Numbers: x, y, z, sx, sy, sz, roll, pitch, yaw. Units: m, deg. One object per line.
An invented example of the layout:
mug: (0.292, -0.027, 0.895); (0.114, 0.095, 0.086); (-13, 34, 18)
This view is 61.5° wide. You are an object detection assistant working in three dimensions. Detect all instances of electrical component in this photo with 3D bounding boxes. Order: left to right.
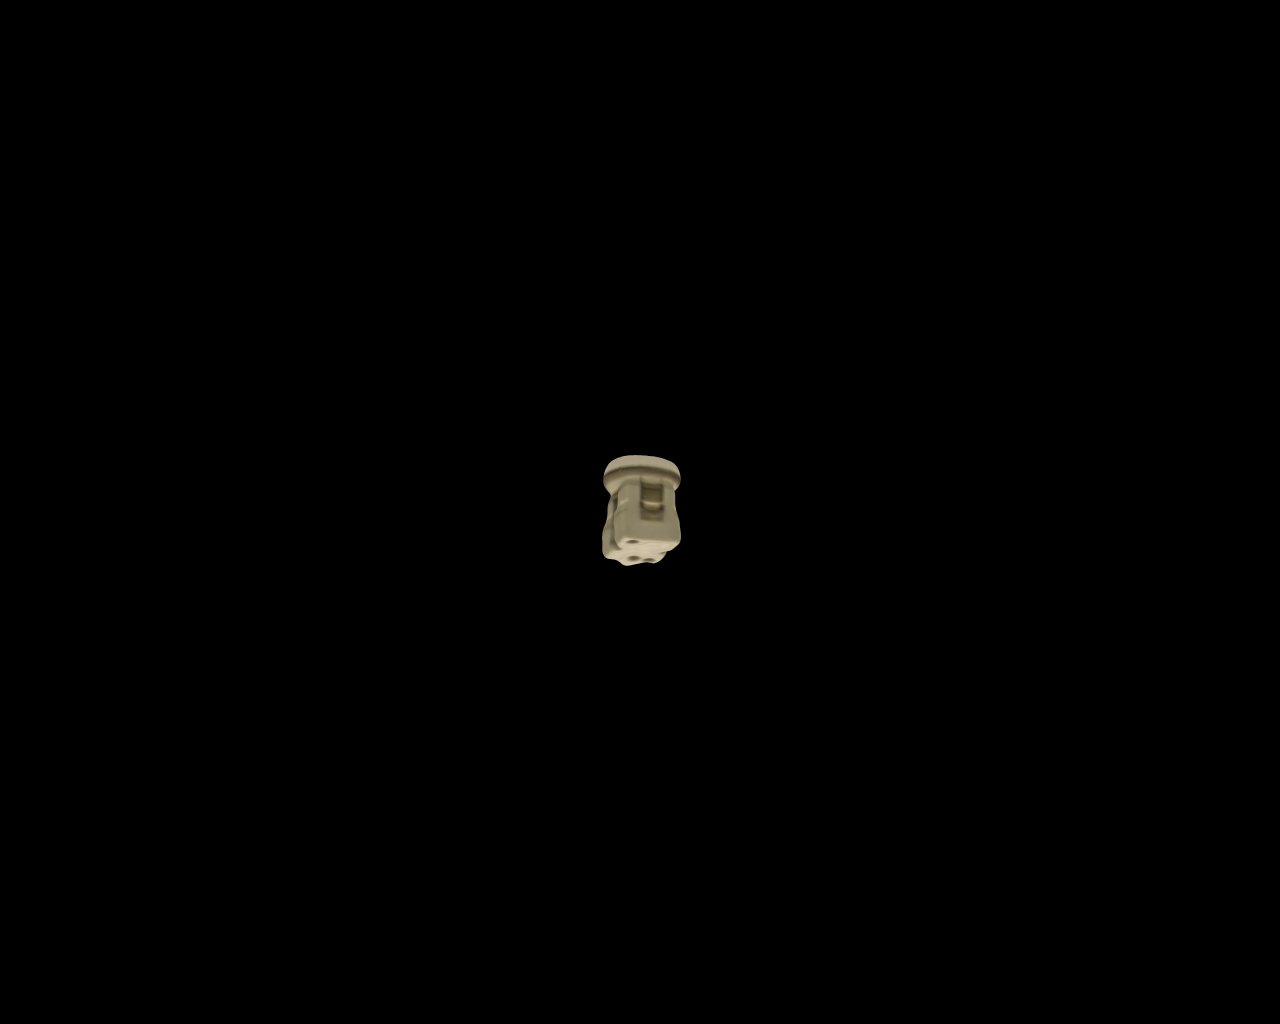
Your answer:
electrical component: (0.001, -0.003, 0.650); (0.048, 0.055, 0.066); (7, -21, -18)
